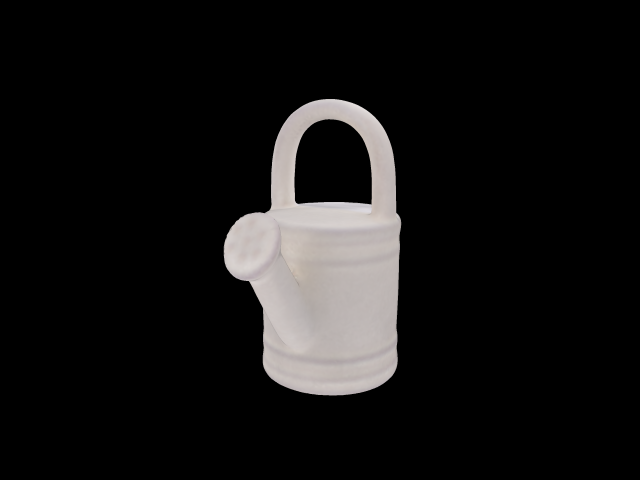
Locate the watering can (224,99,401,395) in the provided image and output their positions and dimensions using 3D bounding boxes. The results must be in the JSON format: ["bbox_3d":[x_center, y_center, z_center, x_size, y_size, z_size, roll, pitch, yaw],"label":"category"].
[{"bbox_3d":[0.006,0.002,0.399,0.100,0.194,0.173,2,14,10],"label":"watering can"}]
